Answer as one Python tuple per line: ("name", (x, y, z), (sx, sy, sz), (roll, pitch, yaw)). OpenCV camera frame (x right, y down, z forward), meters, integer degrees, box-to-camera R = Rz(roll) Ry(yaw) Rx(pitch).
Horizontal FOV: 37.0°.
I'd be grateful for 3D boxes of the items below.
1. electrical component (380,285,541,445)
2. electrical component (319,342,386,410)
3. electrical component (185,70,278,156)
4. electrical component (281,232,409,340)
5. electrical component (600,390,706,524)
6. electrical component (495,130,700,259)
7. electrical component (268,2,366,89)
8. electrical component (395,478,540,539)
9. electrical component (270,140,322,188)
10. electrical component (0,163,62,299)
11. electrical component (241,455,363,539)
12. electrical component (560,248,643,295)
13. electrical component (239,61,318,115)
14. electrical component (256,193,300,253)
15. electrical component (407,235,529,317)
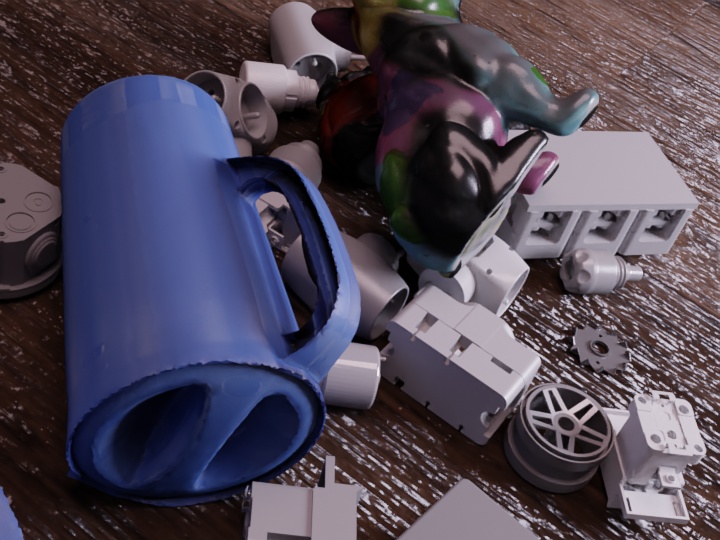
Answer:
("electrical component", (0.064, 0.058, 0.692), (0.089, 0.050, 0.056), (34, 45, 16))
("electrical component", (-0.023, 0.062, 0.664), (0.078, 0.040, 0.040), (9, 43, -11))
("electrical component", (-0.097, -0.097, 0.789), (0.044, 0.077, 0.079), (-4, 80, 23))
("electrical component", (0.000, 0.000, 0.734), (0.077, 0.044, 0.079), (35, 44, 17))
("electrical component", (0.180, 0.113, 0.667), (0.042, 0.063, 0.081), (9, 43, -13))
("electrical component", (0.171, -0.057, 0.842), (0.150, 0.061, 0.089), (-2, 46, -21))
("electrical component", (-0.032, -0.188, 0.920), (0.079, 0.044, 0.077), (-1, 46, -21))
("electrical component", (0.057, 0.174, 0.569), (0.100, 0.048, 0.100), (38, 46, 21))
("electrical component", (-0.048, -0.074, 0.795), (0.043, 0.043, 0.062), (23, 41, 5))
("electrical component", (-0.226, -0.025, 0.675), (0.080, 0.051, 0.080), (10, 43, -10))
("electrical component", (-0.033, 0.143, 0.576), (0.064, 0.042, 0.081), (9, 42, -8))
("electrical component", (0.183, 0.002, 0.806), (0.061, 0.035, 0.035), (2, 45, -21))
("electrical component", (-0.064, -0.145, 0.867), (0.078, 0.040, 0.040), (3, 44, -17))
("electrical component", (-0.078, -0.035, 0.746), (0.081, 0.042, 0.064), (31, 47, 14))
("electrical component", (0.067, 0.005, 0.754), (0.077, 0.043, 0.079), (33, 45, 15))
